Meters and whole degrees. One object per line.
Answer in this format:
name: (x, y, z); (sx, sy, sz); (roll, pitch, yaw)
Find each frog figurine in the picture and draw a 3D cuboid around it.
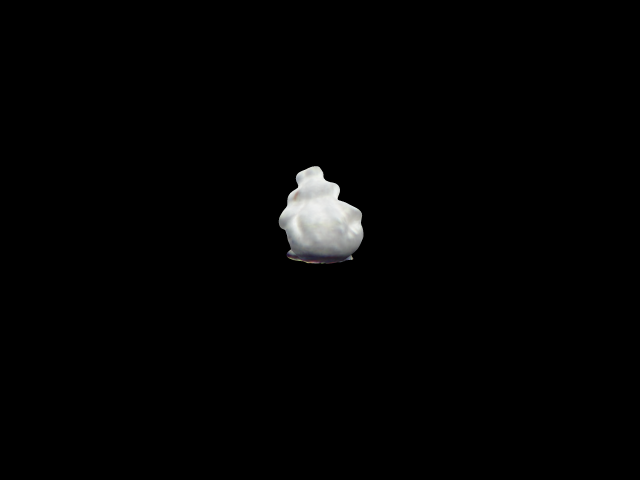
frog figurine: (0.003, -0.043, 0.850); (0.137, 0.159, 0.123); (1, 3, 11)
